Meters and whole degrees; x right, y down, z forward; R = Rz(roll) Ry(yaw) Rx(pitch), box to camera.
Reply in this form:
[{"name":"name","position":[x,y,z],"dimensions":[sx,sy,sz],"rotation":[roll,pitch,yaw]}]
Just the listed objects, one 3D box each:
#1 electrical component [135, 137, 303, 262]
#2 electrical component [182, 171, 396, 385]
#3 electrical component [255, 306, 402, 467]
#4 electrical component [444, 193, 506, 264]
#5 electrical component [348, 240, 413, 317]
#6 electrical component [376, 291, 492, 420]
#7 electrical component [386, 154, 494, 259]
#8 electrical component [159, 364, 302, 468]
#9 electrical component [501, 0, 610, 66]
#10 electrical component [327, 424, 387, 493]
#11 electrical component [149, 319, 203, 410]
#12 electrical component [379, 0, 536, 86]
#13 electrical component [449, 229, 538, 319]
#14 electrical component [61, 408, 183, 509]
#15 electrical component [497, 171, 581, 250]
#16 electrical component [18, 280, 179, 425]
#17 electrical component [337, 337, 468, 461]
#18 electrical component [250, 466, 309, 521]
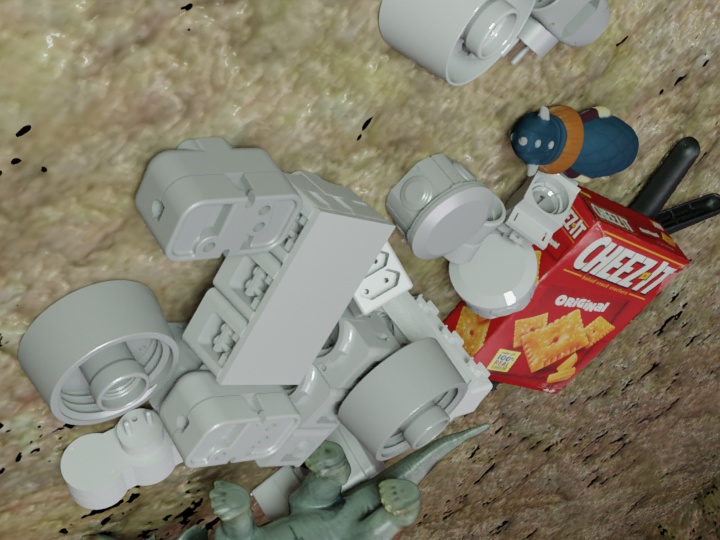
[{"name":"electrical component","position":[-0.094,-0.047,0.703],"dimensions":[0.095,0.059,0.053],"rotation":[-8,140,-42]},{"name":"electrical component","position":[-0.056,0.007,0.796],"dimensions":[0.089,0.062,0.150],"rotation":[8,119,-52]},{"name":"electrical component","position":[-0.048,0.088,0.921],"dimensions":[0.150,0.089,0.062],"rotation":[-48,149,20]},{"name":"electrical component","position":[0.096,-0.036,0.949],"dimensions":[0.044,0.044,0.065],"rotation":[-16,150,-34]},{"name":"electrical component","position":[0.000,0.000,0.880],"dimensions":[0.047,0.065,0.077],"rotation":[-30,180,-12]},{"name":"electrical component","position":[0.061,0.081,0.999],"dimensions":[0.063,0.121,0.078],"rotation":[-8,141,-45]},{"name":"electrical component","position":[0.065,-0.051,0.881],"dimensions":[0.080,0.051,0.080],"rotation":[-27,150,-17]},{"name":"electrical component","position":[-0.100,0.107,0.816],"dimensions":[0.095,0.059,0.053],"rotation":[3,133,-48]},{"name":"electrical component","position":[0.133,-0.180,0.773],"dimensions":[0.079,0.043,0.077],"rotation":[-46,150,18]},{"name":"electrical component","position":[-0.010,0.215,1.165],"dimensions":[0.057,0.078,0.113],"rotation":[-34,151,1]},{"name":"electrical component","position":[-0.126,0.073,0.855],"dimensions":[0.089,0.050,0.055],"rotation":[4,131,-50]},{"name":"electrical component","position":[0.069,-0.174,0.716],"dimensions":[0.099,0.064,0.099],"rotation":[-41,161,-18]},{"name":"electrical component","position":[0.125,0.004,1.001],"dimensions":[0.080,0.080,0.051],"rotation":[-35,157,-2]},{"name":"electrical component","position":[-0.181,0.140,0.892],"dimensions":[0.138,0.052,0.073],"rotation":[-25,149,-20]},{"name":"electrical component","position":[0.156,-0.055,0.959],"dimensions":[0.081,0.042,0.064],"rotation":[-58,-173,-30]},{"name":"electrical component","position":[-0.182,0.066,0.773],"dimensions":[0.108,0.060,0.108],"rotation":[-27,150,-17]},{"name":"electrical component","position":[0.042,0.115,0.903],"dimensions":[0.108,0.060,0.108],"rotation":[-34,158,-16]},{"name":"electrical component","position":[-0.061,0.262,1.158],"dimensions":[0.061,0.096,0.062],"rotation":[-39,151,3]}]
